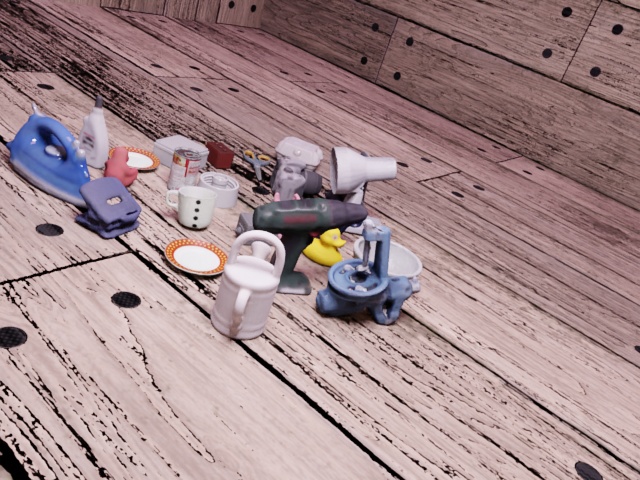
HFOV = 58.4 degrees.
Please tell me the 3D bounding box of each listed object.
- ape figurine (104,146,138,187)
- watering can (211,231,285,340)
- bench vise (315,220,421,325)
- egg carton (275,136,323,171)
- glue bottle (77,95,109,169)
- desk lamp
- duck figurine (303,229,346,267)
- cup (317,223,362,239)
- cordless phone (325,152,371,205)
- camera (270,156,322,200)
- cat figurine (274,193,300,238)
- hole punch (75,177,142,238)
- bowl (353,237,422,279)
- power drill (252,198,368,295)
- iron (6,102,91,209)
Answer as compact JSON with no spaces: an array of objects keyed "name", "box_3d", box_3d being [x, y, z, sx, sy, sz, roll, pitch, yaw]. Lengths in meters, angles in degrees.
[{"name":"ape figurine","box_3d":[-0.467,-0.174,1.338,0.077,0.092,0.076,25,27,10]},{"name":"watering can","box_3d":[-0.123,0.064,1.001,0.101,0.194,0.172,7,29,-23]},{"name":"bench vise","box_3d":[0.109,0.057,1.144,0.208,0.220,0.121,-3,34,-38]},{"name":"egg carton","box_3d":[-0.066,-0.276,1.833,0.150,0.069,0.107,22,26,4]},{"name":"glue bottle","box_3d":[-0.537,-0.261,1.365,0.078,0.173,0.037,25,27,11]},{"name":"desk lamp","box_3d":[0.104,-0.131,1.509,0.204,0.213,0.117,11,27,-16]},{"name":"duck figurine","box_3d":[0.012,0.005,1.330,0.104,0.086,0.078,25,27,12]},{"name":"cup","box_3d":[0.040,-0.033,1.411,0.118,0.095,0.091,15,27,-9]},{"name":"cordless phone","box_3d":[0.095,-0.174,1.617,0.094,0.185,0.147,3,31,-30]},{"name":"camera","box_3d":[-0.059,-0.167,1.593,0.137,0.101,0.143,9,28,-20]},{"name":"cat figurine","box_3d":[-0.072,-0.065,1.370,0.127,0.118,0.067,37,31,32]},{"name":"hole punch","box_3d":[-0.424,-0.068,1.166,0.101,0.091,0.109,27,27,15]},{"name":"bowl","box_3d":[0.146,0.064,1.321,0.167,0.075,0.167,16,26,-8]},{"name":"power drill","box_3d":[-0.034,0.006,1.158,0.230,0.208,0.075,7,29,-24]},{"name":"iron","box_3d":[-0.563,-0.187,1.240,0.257,0.141,0.119,32,29,23]}]
